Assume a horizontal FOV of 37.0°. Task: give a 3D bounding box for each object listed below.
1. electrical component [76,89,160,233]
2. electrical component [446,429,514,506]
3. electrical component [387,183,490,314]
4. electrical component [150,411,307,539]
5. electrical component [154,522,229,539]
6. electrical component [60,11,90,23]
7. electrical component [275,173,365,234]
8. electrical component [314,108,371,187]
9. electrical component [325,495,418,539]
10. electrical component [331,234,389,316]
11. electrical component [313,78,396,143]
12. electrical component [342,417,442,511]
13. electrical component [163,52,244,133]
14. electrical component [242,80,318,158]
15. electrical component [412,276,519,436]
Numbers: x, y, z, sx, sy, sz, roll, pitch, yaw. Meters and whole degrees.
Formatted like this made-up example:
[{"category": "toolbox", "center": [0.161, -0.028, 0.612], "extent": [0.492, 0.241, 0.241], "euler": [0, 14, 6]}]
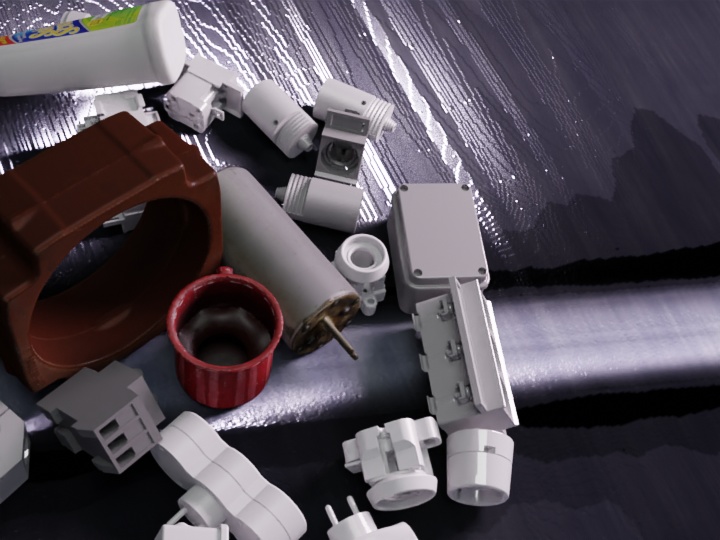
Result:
[{"category": "electrical component", "center": [-0.214, -0.104, 1.003], "extent": [0.079, 0.063, 0.121], "euler": [-13, 59, -17]}, {"category": "electrical component", "center": [0.097, 0.162, 0.877], "extent": [0.055, 0.055, 0.047], "euler": [8, 59, -3]}, {"category": "electrical component", "center": [0.071, -0.021, 0.993], "extent": [0.078, 0.057, 0.113], "euler": [-1, 57, -9]}, {"category": "electrical component", "center": [-0.116, 0.179, 0.833], "extent": [0.138, 0.052, 0.074], "euler": [39, 59, 17]}, {"category": "electrical component", "center": [-0.128, 0.236, 0.766], "extent": [0.048, 0.099, 0.099], "euler": [9, 54, -18]}, {"category": "electrical component", "center": [-0.274, -0.237, 1.094], "extent": [0.055, 0.045, 0.045], "euler": [11, 55, -1]}, {"category": "electrical component", "center": [-0.040, -0.064, 1.014], "extent": [0.081, 0.043, 0.043], "euler": [13, 55, 1]}, {"category": "electrical component", "center": [-0.015, -0.120, 1.041], "extent": [0.042, 0.081, 0.063], "euler": [14, 33, 1]}, {"category": "electrical component", "center": [0.000, 0.213, 0.830], "extent": [0.077, 0.043, 0.079], "euler": [-20, 65, -19]}, {"category": "electrical component", "center": [0.000, 0.000, 0.969], "extent": [0.048, 0.055, 0.066], "euler": [-17, 61, -19]}, {"category": "electrical component", "center": [-0.002, -0.158, 1.083], "extent": [0.081, 0.043, 0.043], "euler": [24, 56, 8]}, {"category": "electrical component", "center": [0.030, 0.158, 0.864], "extent": [0.078, 0.058, 0.057], "euler": [-18, 62, 10]}, {"category": "electrical component", "center": [-0.159, -0.175, 1.071], "extent": [0.081, 0.042, 0.063], "euler": [28, 59, 11]}, {"category": "electrical component", "center": [-0.075, -0.146, 1.064], "extent": [0.043, 0.043, 0.081], "euler": [-33, 67, -26]}, {"category": "electrical component", "center": [0.088, 0.078, 0.921], "extent": [0.063, 0.078, 0.121], "euler": [-18, 56, 14]}]
